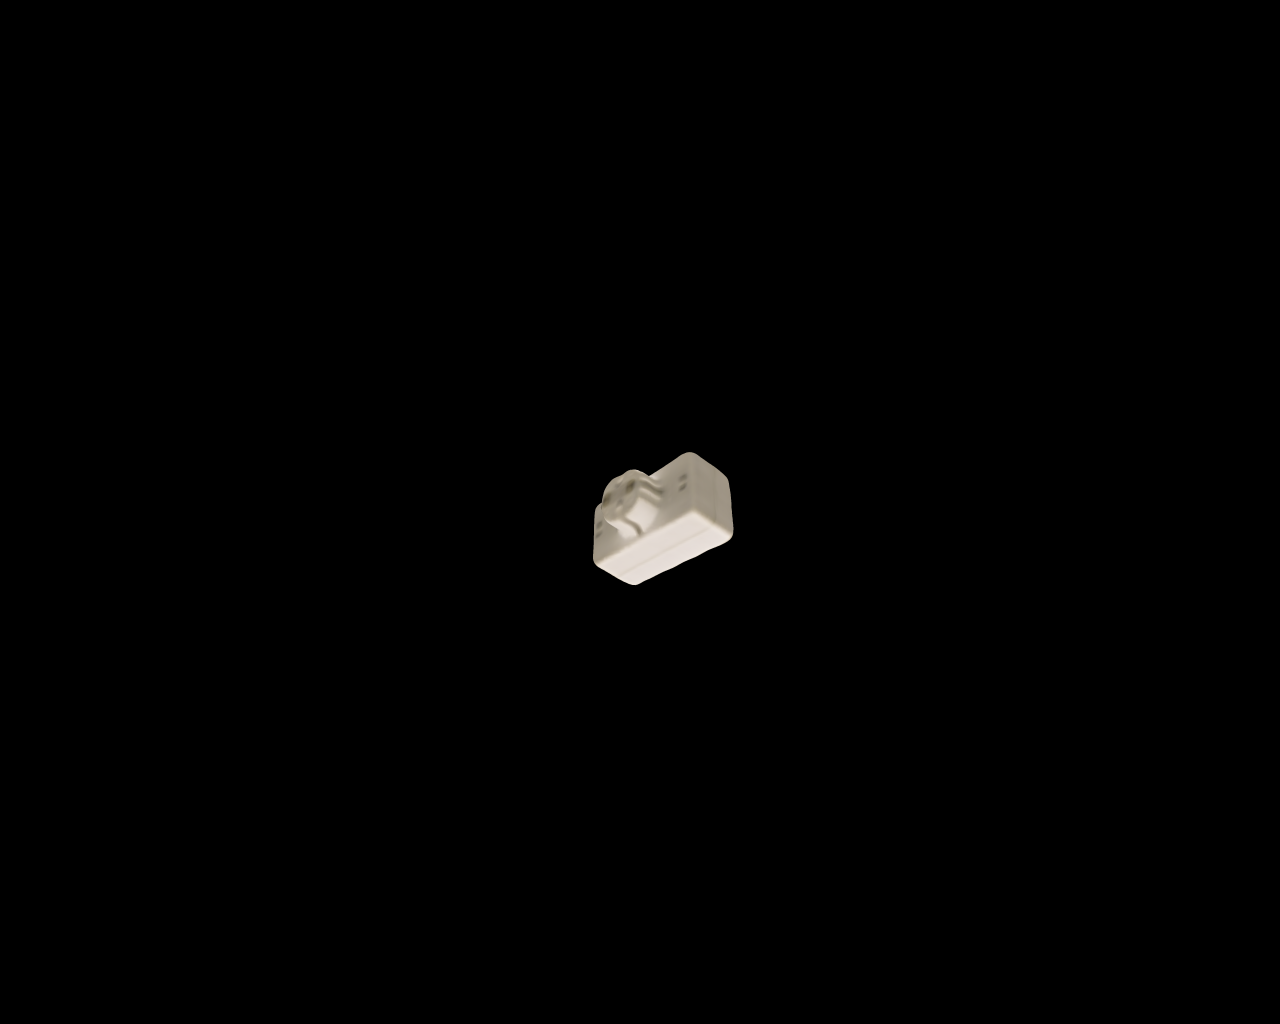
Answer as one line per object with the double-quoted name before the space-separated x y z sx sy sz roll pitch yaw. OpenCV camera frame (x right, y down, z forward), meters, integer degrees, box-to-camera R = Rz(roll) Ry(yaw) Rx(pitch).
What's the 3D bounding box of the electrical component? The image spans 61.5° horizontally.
"electrical component" 0.001 -0.003 0.650 0.083 0.047 0.075 -29 -46 33
